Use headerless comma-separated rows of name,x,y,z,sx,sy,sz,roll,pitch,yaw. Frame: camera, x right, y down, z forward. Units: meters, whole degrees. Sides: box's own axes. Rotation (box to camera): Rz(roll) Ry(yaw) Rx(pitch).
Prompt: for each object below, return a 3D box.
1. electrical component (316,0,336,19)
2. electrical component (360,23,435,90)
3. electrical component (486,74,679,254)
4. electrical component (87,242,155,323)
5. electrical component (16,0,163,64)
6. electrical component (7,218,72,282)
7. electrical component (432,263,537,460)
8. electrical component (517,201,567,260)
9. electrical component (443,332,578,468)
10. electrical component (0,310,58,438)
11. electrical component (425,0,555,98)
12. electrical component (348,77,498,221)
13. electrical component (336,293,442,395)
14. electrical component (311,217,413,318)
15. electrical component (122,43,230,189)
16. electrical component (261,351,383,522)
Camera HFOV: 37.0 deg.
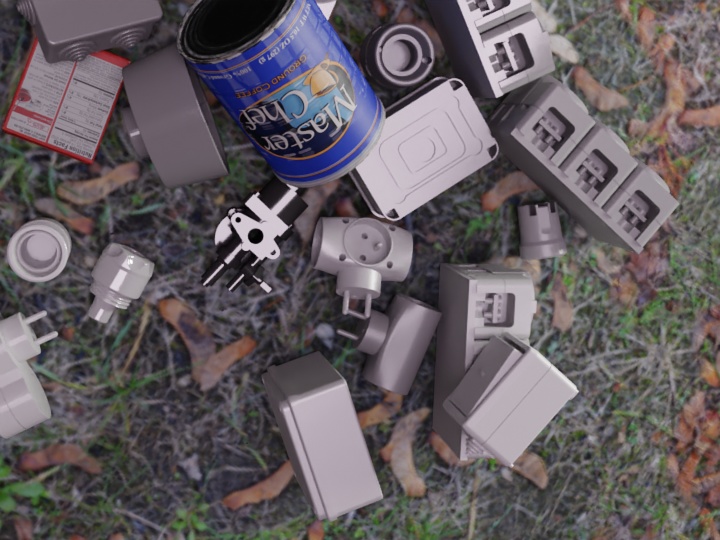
electrical component,-0.081,-0.258,0.831,0.150,0.062,0.089,23,94,-14
electrical component,0.032,-0.174,0.875,0.055,0.047,0.055,-2,100,-11
electrical component,0.184,-0.090,0.898,0.150,0.089,0.061,40,90,-15
electrical component,-0.196,0.012,0.863,0.043,0.043,0.062,29,94,-14
electrical component,-0.207,-0.209,0.804,0.100,0.048,0.099,-21,87,-22
electrical component,-0.250,-0.017,0.841,0.045,0.055,0.045,-2,100,-11
electrical component,0.106,0.074,0.909,0.062,0.089,0.150,0,99,-11
electrical component,0.156,-0.034,0.928,0.040,0.040,0.046,-9,95,-10
electrical component,0.108,0.102,0.834,0.061,0.062,0.096,42,89,-15
electrical component,-0.278,0.057,0.850,0.074,0.052,0.138,-26,103,-6
electrical component,0.095,-0.219,0.859,0.062,0.089,0.150,-26,103,-6
electrical component,0.046,-0.100,0.885,0.113,0.057,0.078,-33,104,-5
electrical component,0.019,0.056,0.913,0.079,0.044,0.077,22,94,-14
electrical component,0.000,0.000,0.892,0.077,0.044,0.079,9,72,-13
electrical component,-0.146,-0.114,0.822,0.060,0.108,0.108,-20,103,-1
electrical component,-0.032,0.133,0.883,0.056,0.109,0.108,-20,102,-10
